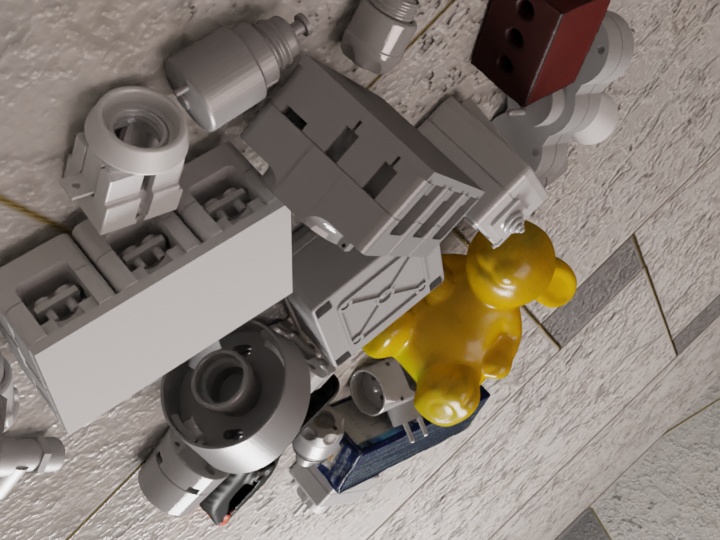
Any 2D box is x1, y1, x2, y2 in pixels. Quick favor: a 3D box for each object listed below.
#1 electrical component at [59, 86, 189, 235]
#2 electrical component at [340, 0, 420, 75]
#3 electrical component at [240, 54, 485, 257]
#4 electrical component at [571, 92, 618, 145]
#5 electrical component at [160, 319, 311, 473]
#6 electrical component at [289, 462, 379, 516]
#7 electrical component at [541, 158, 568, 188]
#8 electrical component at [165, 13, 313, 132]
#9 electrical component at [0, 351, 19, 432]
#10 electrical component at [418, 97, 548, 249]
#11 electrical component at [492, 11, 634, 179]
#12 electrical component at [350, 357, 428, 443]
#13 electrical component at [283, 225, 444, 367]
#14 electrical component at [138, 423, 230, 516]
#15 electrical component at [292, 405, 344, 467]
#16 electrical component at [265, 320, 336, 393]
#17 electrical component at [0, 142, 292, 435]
[{"bbox_3d":[-0.109,-0.053,0.511,0.066,0.048,0.055,-24,157,-37],"label":"electrical component"},{"bbox_3d":[0.016,-0.138,0.578,0.035,0.035,0.061,-9,136,-52],"label":"electrical component"},{"bbox_3d":[0.005,-0.054,0.593,0.061,0.089,0.150,-48,168,11],"label":"electrical component"},{"bbox_3d":[0.166,-0.125,0.822,0.044,0.044,0.065,-50,150,14],"label":"electrical component"},{"bbox_3d":[-0.081,0.081,0.712,0.099,0.099,0.064,-43,150,-2],"label":"electrical component"},{"bbox_3d":[-0.036,0.212,1.047,0.075,0.047,0.083,-49,155,13],"label":"electrical component"},{"bbox_3d":[0.133,-0.076,0.851,0.065,0.044,0.044,-36,155,-27],"label":"electrical component"},{"bbox_3d":[-0.057,-0.100,0.520,0.078,0.040,0.040,-36,155,-17],"label":"electrical component"},{"bbox_3d":[-0.200,0.054,0.549,0.048,0.048,0.062,-24,143,-36],"label":"electrical component"},{"bbox_3d":[0.083,-0.064,0.725,0.061,0.096,0.062,-46,156,5],"label":"electrical component"},{"bbox_3d":[0.129,-0.120,0.758,0.074,0.052,0.138,-14,142,-48],"label":"electrical component"},{"bbox_3d":[0.039,0.116,0.974,0.077,0.079,0.043,-18,173,-44],"label":"electrical component"},{"bbox_3d":[0.000,0.000,0.749,0.109,0.056,0.108,-39,155,-11],"label":"electrical component"},{"bbox_3d":[-0.130,0.147,0.792,0.047,0.055,0.055,-49,155,21],"label":"electrical component"},{"bbox_3d":[-0.040,0.148,0.943,0.043,0.043,0.062,-23,149,-39],"label":"electrical component"},{"bbox_3d":[-0.059,0.077,0.779,0.057,0.058,0.078,-48,172,13],"label":"electrical component"},{"bbox_3d":[-0.115,0.006,0.577,0.150,0.061,0.089,-33,154,-22],"label":"electrical component"}]
